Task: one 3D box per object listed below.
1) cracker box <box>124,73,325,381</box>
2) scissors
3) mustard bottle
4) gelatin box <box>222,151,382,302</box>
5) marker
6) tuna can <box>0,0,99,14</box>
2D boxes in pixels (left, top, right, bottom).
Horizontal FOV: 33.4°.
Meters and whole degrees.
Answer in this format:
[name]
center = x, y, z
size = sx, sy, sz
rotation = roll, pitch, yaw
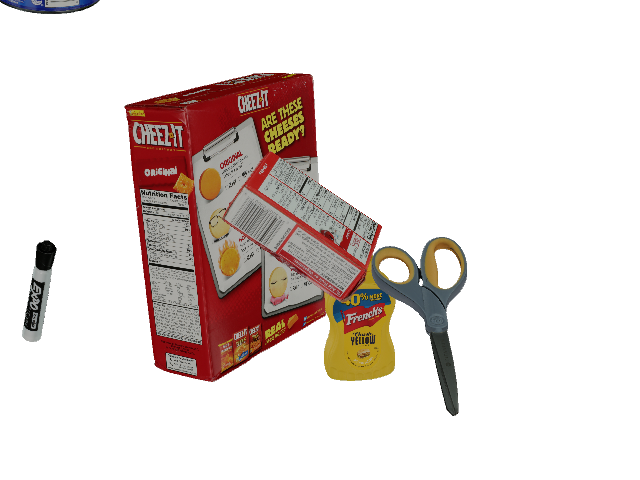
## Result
[cracker box]
center = -0.071, -0.017, 0.858
size = 0.072, 0.214, 0.163
rotation = 7, 19, 33
[scissors]
center = 0.082, 0.066, 0.924
size = 0.096, 0.016, 0.201
rotation = 8, 43, 9
[mustard bottle]
center = 0.053, 0.093, 1.438
size = 0.096, 0.192, 0.058
rotation = -3, 21, -8
[gelatin box]
center = -0.009, -0.009, 0.644
size = 0.089, 0.030, 0.073
rotation = 35, 23, -5
[marker]
center = -0.275, 0.049, 1.043
size = 0.020, 0.121, 0.020
rotation = 13, 35, -9
[tuna can]
center = -0.203, -0.201, 0.793
size = 0.086, 0.034, 0.086
rotation = 6, 36, -4
